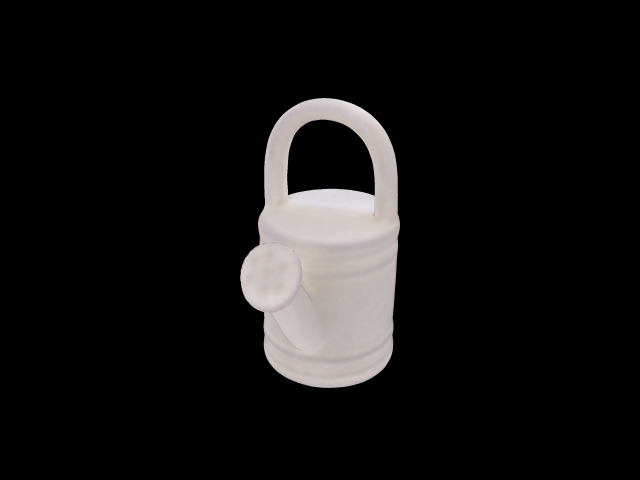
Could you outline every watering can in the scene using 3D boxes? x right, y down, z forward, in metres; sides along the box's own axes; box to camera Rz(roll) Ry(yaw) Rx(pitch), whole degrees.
[{"bbox_3d":[0.006,0.002,0.399,0.101,0.194,0.173,0,26,1],"label":"watering can"}]
